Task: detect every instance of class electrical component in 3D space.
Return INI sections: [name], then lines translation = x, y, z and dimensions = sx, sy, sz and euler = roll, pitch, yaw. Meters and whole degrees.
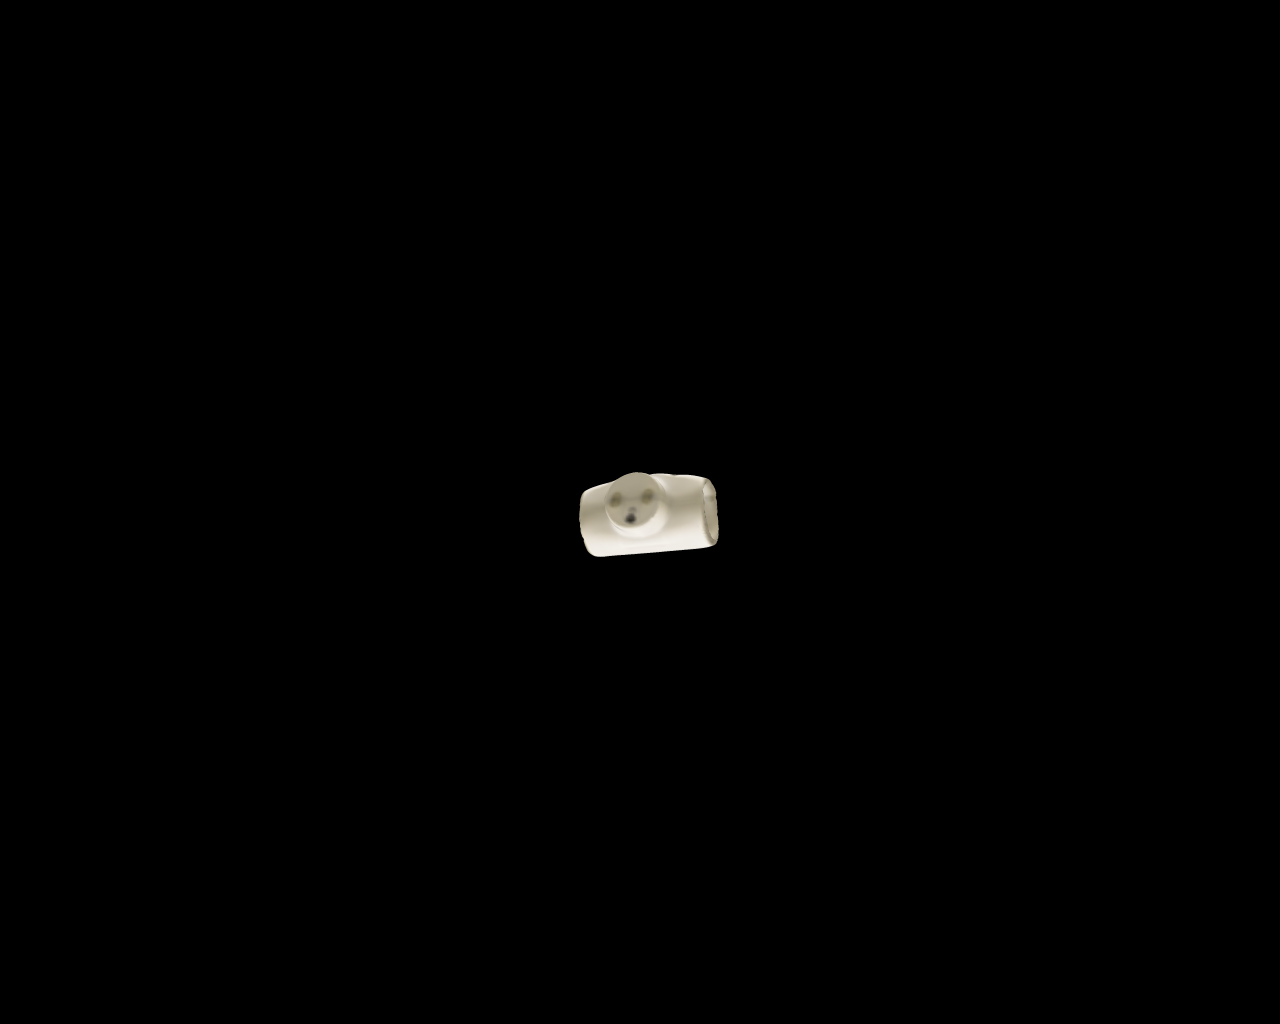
[electrical component]
translation = 0.001, -0.003, 0.650
dimensions = 0.077, 0.043, 0.079
euler = -6, -19, 16
